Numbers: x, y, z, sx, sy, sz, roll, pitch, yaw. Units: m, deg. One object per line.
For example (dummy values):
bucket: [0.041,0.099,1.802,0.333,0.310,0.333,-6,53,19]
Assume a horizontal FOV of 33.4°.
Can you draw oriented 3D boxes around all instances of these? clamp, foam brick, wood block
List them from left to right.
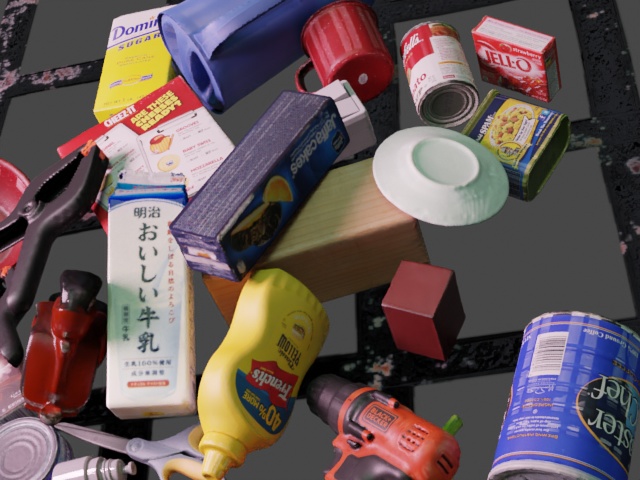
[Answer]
clamp: [-0.319,0.084,1.056,0.120,0.039,0.171,-12,38,23]
clamp: [-0.298,-0.019,1.097,0.165,0.036,0.209,8,56,38]
wood block: [-0.007,0.002,1.031,0.206,0.091,0.090,-17,49,5]
foam brick: [0.093,0.064,0.955,0.051,0.078,0.053,14,58,26]

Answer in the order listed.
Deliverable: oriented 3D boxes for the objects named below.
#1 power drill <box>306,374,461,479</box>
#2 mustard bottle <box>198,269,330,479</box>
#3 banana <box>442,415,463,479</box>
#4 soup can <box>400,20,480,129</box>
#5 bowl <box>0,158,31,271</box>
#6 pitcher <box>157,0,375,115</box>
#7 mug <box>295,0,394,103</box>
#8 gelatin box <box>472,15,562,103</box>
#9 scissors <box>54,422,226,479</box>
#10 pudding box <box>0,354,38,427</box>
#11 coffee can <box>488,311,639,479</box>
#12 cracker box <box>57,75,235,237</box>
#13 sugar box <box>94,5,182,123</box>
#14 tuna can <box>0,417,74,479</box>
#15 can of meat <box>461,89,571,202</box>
power drill: [0.002,0.201,0.872,0.187,0.057,0.185,-49,32,-14]
mustard bottle: [-0.058,0.125,0.940,0.058,0.096,0.191,-4,47,38]
banana: [0.116,0.224,0.844,0.069,0.037,0.198,-25,49,0]
soup can: [0.128,-0.177,1.145,0.068,0.068,0.102,-15,49,6]
bowl: [-0.384,-0.013,1.171,0.162,0.055,0.162,2,69,-6]
pitcher: [-0.054,-0.262,1.231,0.242,0.145,0.149,-35,47,-14]
mug: [0.023,-0.199,1.190,0.117,0.093,0.081,-31,52,14]
gelatin box: [0.207,-0.190,1.125,0.089,0.073,0.030,26,65,33]
scissors: [-0.149,0.181,0.983,0.202,0.016,0.096,25,62,33]
pudding box: [-0.334,0.164,1.044,0.113,0.039,0.090,-32,47,-9]
coffee can: [0.197,0.142,0.840,0.103,0.103,0.140,6,54,23]
cracker box: [-0.166,-0.062,1.150,0.164,0.072,0.214,-32,49,-8]
sugar box: [-0.216,-0.212,1.305,0.093,0.048,0.176,-9,51,11]
tuna can: [-0.275,0.209,0.992,0.086,0.033,0.086,-10,50,11]
can of meat: [0.191,-0.093,1.063,0.084,0.057,0.102,22,63,29]
